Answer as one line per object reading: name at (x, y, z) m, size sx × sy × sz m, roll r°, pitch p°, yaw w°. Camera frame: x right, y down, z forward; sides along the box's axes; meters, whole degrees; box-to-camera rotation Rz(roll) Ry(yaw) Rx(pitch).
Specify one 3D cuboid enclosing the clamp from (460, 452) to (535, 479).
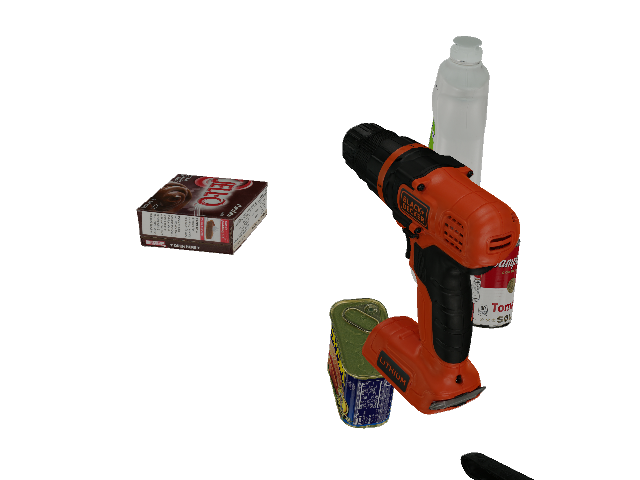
clamp at (0.196, 0.238, 0.852) m, size 0.210 × 0.036 × 0.164 m, roll 0°, pitch 34°, yaw 24°

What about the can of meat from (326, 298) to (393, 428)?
can of meat at (0.040, 0.122, 1.054) m, size 0.057 × 0.084 × 0.102 m, roll -5°, pitch 43°, yaw -9°

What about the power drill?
power drill at (0.070, 0.020, 0.795) m, size 0.057 × 0.188 × 0.185 m, roll -16°, pitch 34°, yaw -24°

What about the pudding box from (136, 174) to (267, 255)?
pudding box at (-0.104, -0.026, 0.968) m, size 0.090 × 0.039 × 0.113 m, roll 5°, pitch 23°, yaw 12°

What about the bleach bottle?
bleach bottle at (0.135, -0.080, 1.084) m, size 0.068 × 0.251 × 0.102 m, roll 3°, pitch 31°, yaw -1°

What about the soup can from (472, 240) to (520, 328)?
soup can at (0.198, 0.046, 1.268) m, size 0.068 × 0.102 × 0.068 m, roll 3°, pitch 15°, yaw -1°
